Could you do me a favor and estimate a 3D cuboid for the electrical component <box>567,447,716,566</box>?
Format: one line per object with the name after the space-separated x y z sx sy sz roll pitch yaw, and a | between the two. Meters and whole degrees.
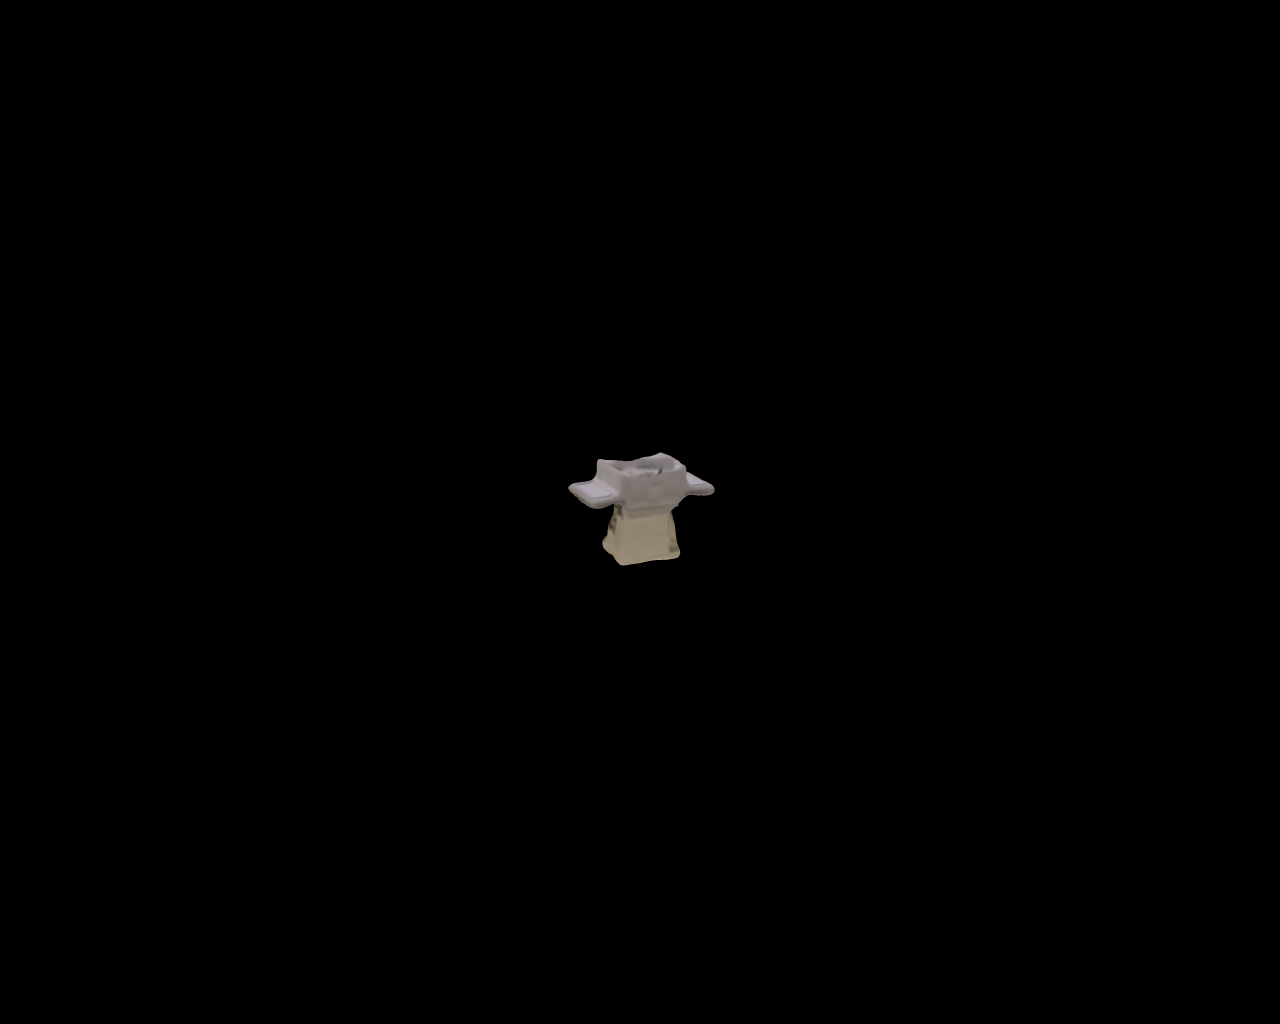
0.001 -0.003 0.650 0.081 0.063 0.042 -7 20 -20 | electrical component
